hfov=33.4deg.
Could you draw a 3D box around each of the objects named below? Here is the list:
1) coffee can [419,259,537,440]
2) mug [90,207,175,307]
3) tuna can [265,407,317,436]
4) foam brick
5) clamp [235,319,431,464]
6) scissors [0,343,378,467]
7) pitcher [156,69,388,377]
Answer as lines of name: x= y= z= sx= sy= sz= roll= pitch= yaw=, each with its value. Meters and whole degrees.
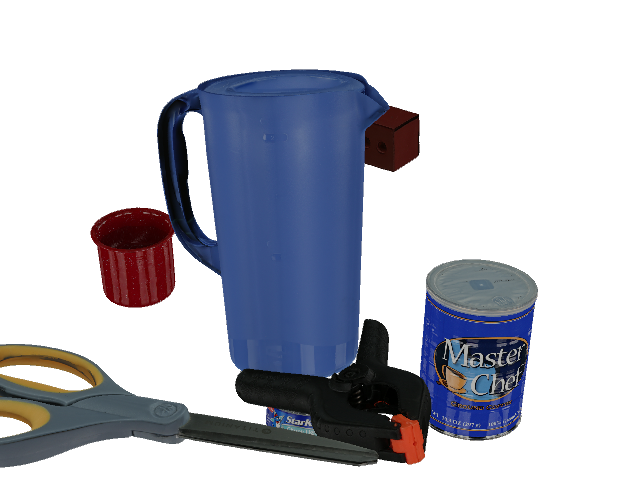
coffee can: x=0.147 y=0.102 z=1.012 sx=0.103 sy=0.140 sz=0.103 roll=1 pitch=25 yaw=-1
mug: x=-0.214 y=0.017 z=1.197 sx=0.117 sy=0.081 sz=0.093 roll=25 pitch=40 yaw=35
tuna can: x=-0.016 y=0.186 z=1.150 sx=0.086 sy=0.034 sz=0.086 roll=5 pitch=12 yaw=-1
foam brick: x=0.065 y=-0.117 z=1.185 sx=0.078 sy=0.053 sz=0.051 roll=20 pitch=37 yaw=34
clamp: x=0.012 y=0.105 z=0.717 sx=0.120 sy=0.039 sz=0.172 roll=-23 pitch=19 yaw=-9
scissors: x=-0.085 y=0.086 z=0.467 sx=0.202 sy=0.016 sz=0.096 roll=14 pitch=27 yaw=26
pitcher: x=-0.036 y=-0.015 z=0.864 sx=0.144 sy=0.243 sz=0.149 roll=-12 pitch=20 yaw=-30
